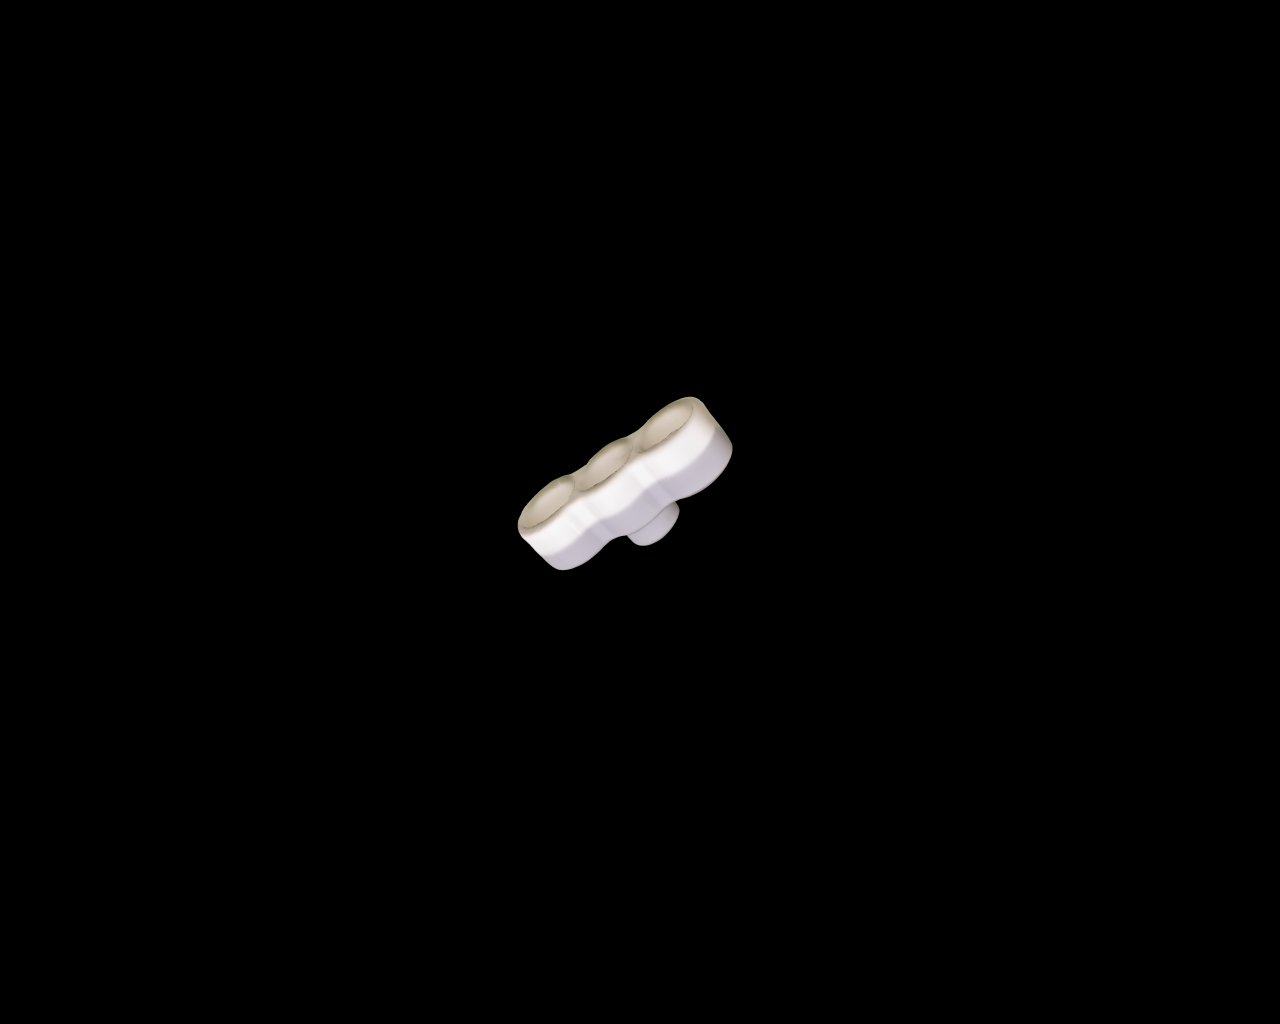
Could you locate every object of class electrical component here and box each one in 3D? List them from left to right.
[{"bbox_3d":[0.001,-0.003,0.650,0.138,0.073,0.052,-32,26,18],"label":"electrical component"}]
